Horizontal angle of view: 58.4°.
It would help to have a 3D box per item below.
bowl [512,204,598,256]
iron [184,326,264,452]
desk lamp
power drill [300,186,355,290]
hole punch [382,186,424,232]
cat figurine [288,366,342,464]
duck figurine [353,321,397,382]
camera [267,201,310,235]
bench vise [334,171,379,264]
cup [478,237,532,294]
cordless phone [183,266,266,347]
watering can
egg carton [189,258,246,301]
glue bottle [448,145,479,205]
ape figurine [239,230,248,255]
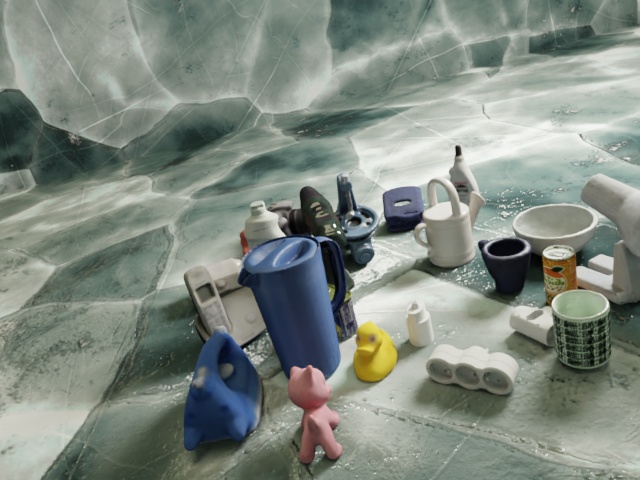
[{"bbox_3d":[0.487,-0.010,1.189,0.167,0.075,0.167,-12,24,6],"label":"bowl"},{"bbox_3d":[-0.168,0.223,0.963,0.118,0.142,0.258,-12,24,5],"label":"iron"},{"bbox_3d":[0.524,-0.001,0.979,0.118,0.214,0.202,-23,26,-19],"label":"desk lamp"},{"bbox_3d":[0.012,0.004,1.257,0.075,0.209,0.229,-18,24,-8],"label":"power drill"},{"bbox_3d":[0.218,-0.082,1.475,0.108,0.091,0.101,-10,24,10],"label":"hole punch"},{"bbox_3d":[-0.013,0.246,0.856,0.067,0.118,0.127,-14,24,2],"label":"cat figurine"},{"bbox_3d":[0.089,0.179,0.984,0.077,0.086,0.105,-2,27,25],"label":"duck figurine"},{"bbox_3d":[-0.077,-0.051,1.561,0.136,0.101,0.143,-7,25,15],"label":"camera"},{"bbox_3d":[0.058,-0.069,1.377,0.122,0.220,0.206,-24,26,-20],"label":"bench vise"},{"bbox_3d":[0.352,0.051,1.107,0.092,0.095,0.117,-25,26,-23],"label":"cup"},{"bbox_3d":[-0.187,0.122,1.139,0.148,0.185,0.093,-31,29,-33],"label":"cordless phone"},{"bbox_3d":[0.280,-0.050,1.246,0.100,0.194,0.173,11,34,44],"label":"watering can"},{"bbox_3d":[-0.237,0.101,1.355,0.150,0.069,0.107,-20,25,-12],"label":"egg carton"},{"bbox_3d":[0.362,-0.162,1.469,0.078,0.173,0.037,-3,27,24],"label":"glue bottle"},{"bbox_3d":[-0.182,0.013,1.491,0.076,0.092,0.078,-4,26,22],"label":"ape figurine"}]
